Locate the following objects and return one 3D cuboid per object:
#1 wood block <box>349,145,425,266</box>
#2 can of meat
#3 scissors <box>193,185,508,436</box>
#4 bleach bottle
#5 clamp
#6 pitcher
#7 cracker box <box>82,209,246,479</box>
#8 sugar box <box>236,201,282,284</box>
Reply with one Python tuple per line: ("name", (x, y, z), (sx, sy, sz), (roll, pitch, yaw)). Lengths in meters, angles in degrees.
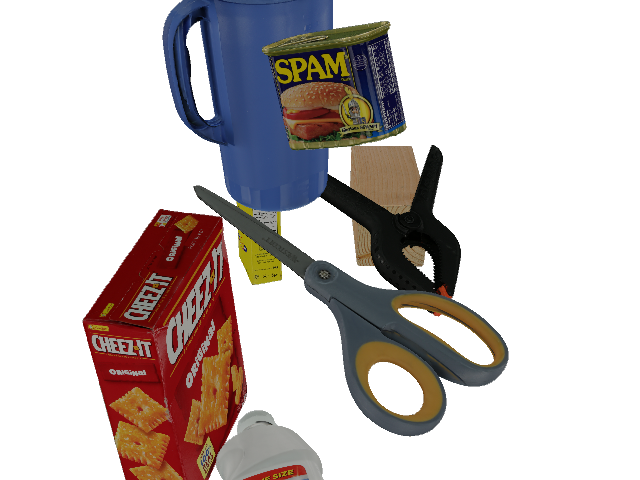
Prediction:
("wood block", (0.090, -0.051, 1.463), (0.091, 0.090, 0.206), (0, 27, -2))
("can of meat", (0.012, -0.119, 0.830), (0.102, 0.084, 0.057), (0, 21, 37))
("scissors", (0.000, 0.038, 0.570), (0.202, 0.096, 0.016), (23, -40, 11))
("bleach bottle", (-0.037, 0.208, 0.723), (0.102, 0.068, 0.251), (-8, 32, -7))
("clamp", (0.077, -0.014, 1.108), (0.164, 0.210, 0.036), (-5, -36, -15))
("pitcher", (-0.059, -0.150, 1.052), (0.149, 0.243, 0.145), (5, 36, 10))
("cracker box", (-0.127, 0.106, 0.950), (0.072, 0.214, 0.164), (6, 36, 14))
("sugar box", (-0.079, -0.044, 1.328), (0.048, 0.176, 0.093), (-9, 25, -13))
